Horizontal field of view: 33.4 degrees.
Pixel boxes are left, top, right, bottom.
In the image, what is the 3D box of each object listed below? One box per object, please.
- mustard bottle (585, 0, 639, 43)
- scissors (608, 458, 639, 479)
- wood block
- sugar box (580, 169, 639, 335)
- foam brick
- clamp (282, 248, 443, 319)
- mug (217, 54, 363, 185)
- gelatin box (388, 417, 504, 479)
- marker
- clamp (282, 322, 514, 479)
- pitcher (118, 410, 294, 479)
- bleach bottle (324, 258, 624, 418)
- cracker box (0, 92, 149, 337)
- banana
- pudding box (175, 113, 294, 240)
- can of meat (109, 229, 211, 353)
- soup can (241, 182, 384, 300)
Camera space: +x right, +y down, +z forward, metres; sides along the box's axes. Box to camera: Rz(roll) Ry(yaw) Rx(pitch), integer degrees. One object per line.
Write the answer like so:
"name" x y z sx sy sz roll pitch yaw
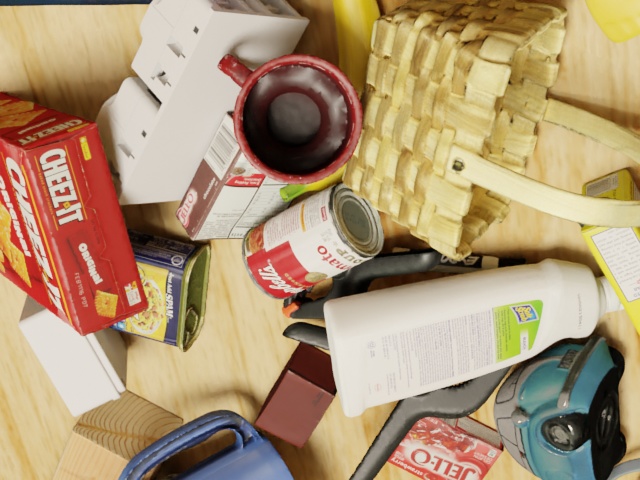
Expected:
"mustard bottle" 0.196 -0.241 0.755 0.096 0.058 0.191 -33 104 29
"scissors" 0.325 0.192 0.930 0.096 0.016 0.202 21 142 -9
"wood block" -0.229 0.263 1.108 0.091 0.090 0.206 28 120 1
"sugar box" 0.267 0.037 0.858 0.048 0.093 0.176 -23 108 25
"foam brick" -0.018 0.148 1.015 0.053 0.051 0.078 29 120 -2
"clamp" 0.030 0.021 0.928 0.120 0.039 0.172 51 127 26
"mug" -0.028 -0.098 0.798 0.117 0.081 0.093 35 94 -8
"gelatin box" 0.120 0.199 1.016 0.089 0.030 0.073 28 120 0
"marker" 0.123 0.021 0.931 0.121 0.020 0.020 5 117 12
"clamp" 0.085 0.133 0.953 0.210 0.036 0.164 -13 88 4
"pitcher" -0.136 0.280 1.002 0.149 0.242 0.145 56 159 28
"bleach bottle" 0.134 0.074 0.897 0.250 0.068 0.102 -11 125 -4
"cracker box" -0.239 -0.029 0.907 0.214 0.072 0.164 22 131 53
"banana" 0.022 -0.121 0.861 0.037 0.069 0.198 29 112 42
"pudding box" -0.059 -0.051 0.903 0.039 0.089 0.114 54 127 31
"can of meat" -0.153 0.045 0.996 0.084 0.057 0.102 14 118 10
"soup can" -0.006 0.001 0.885 0.102 0.068 0.068 -26 107 34
